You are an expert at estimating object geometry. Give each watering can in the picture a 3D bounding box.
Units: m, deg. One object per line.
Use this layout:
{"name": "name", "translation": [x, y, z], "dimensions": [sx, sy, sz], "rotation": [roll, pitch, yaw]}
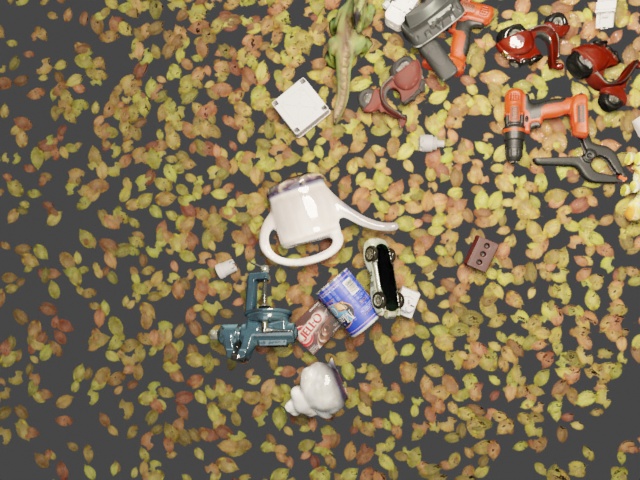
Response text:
{"name": "watering can", "translation": [0.004, -0.065, 1.283], "dimensions": [0.347, 0.104, 0.225], "rotation": [-17, 87, 7]}

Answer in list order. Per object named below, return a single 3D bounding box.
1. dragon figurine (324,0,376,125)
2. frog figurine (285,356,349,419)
{"name": "dragon figurine", "translation": [0.072, -0.496, 1.223], "dimensions": [0.122, 0.242, 0.411], "rotation": [6, 88, 1]}
{"name": "frog figurine", "translation": [-0.016, 0.380, 1.273], "dimensions": [0.160, 0.124, 0.136], "rotation": [-25, 107, -6]}
